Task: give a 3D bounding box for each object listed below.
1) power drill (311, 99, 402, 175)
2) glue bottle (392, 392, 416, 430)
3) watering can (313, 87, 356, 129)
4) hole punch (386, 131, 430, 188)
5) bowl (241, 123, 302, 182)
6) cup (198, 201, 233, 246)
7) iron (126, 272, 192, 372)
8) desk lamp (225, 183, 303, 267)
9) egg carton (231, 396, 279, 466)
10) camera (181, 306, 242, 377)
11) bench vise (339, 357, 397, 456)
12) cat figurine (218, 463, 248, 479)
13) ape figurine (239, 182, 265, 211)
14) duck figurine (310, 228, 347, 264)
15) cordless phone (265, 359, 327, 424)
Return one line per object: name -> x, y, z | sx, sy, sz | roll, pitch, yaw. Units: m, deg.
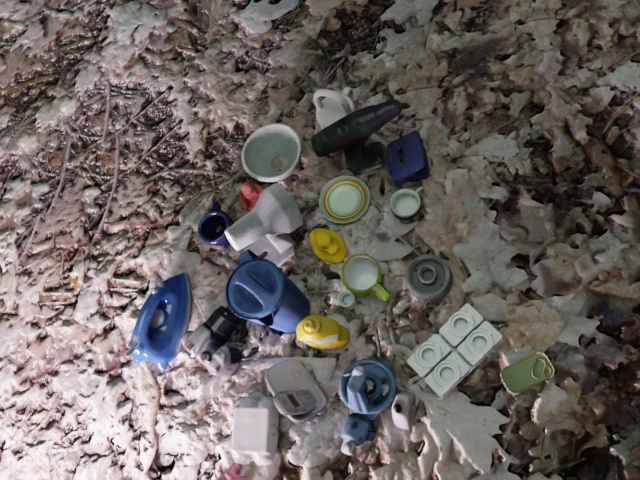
power drill -> 0.101, -0.245, 1.391 | 0.229, 0.209, 0.075 | -20, 67, 9
glue bottle -> 0.170, 0.351, 1.188 | 0.037, 0.173, 0.078 | 5, 73, 18
watering can -> 0.040, -0.310, 1.438 | 0.100, 0.194, 0.173 | -3, 71, 15
hole punch -> 0.212, -0.199, 1.408 | 0.101, 0.091, 0.108 | -12, 69, 12
bowl -> -0.119, -0.220, 1.519 | 0.167, 0.075, 0.167 | -5, 71, 14
cup -> -0.256, -0.033, 1.483 | 0.091, 0.095, 0.118 | -8, 70, 13
iron -> -0.405, 0.188, 1.425 | 0.118, 0.142, 0.258 | 9, 74, 19
desk lamp -> -0.128, -0.018, 1.376 | 0.203, 0.214, 0.117 | -41, 66, 0
egg carton -> -0.146, 0.434, 1.306 | 0.107, 0.069, 0.150 | -4, 71, 15
camera -> -0.250, 0.238, 1.386 | 0.142, 0.101, 0.137 | 35, 84, 23
bench vise -> 0.095, 0.339, 1.187 | 0.121, 0.220, 0.207 | -3, 71, 15
cat figurine -> -0.233, 0.558, 1.263 | 0.128, 0.118, 0.067 | -45, 66, -2
ape figurine -> -0.180, -0.121, 1.493 | 0.077, 0.092, 0.076 | -14, 68, 11
duck figurine -> 0.013, 0.005, 1.398 | 0.077, 0.086, 0.104 | -46, 66, -3
cordless phone -> -0.071, 0.329, 1.258 | 0.094, 0.185, 0.147 | -42, 66, -1
